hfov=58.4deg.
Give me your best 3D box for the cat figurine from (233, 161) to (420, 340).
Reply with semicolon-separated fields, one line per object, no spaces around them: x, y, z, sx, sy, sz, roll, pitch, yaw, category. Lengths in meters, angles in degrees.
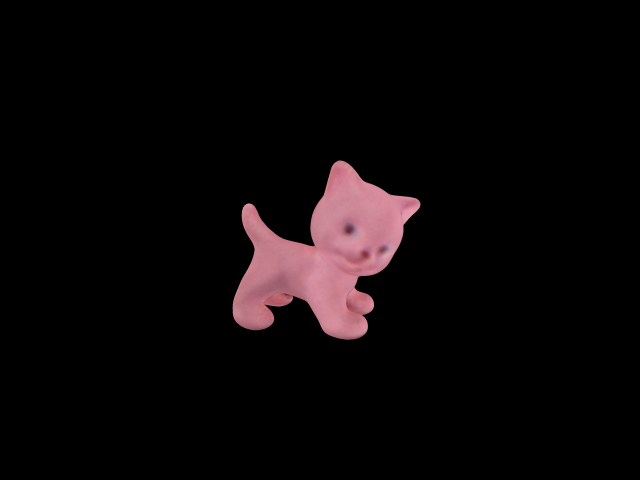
0.004;0.001;0.400;0.127;0.118;0.067;3;16;11;cat figurine
